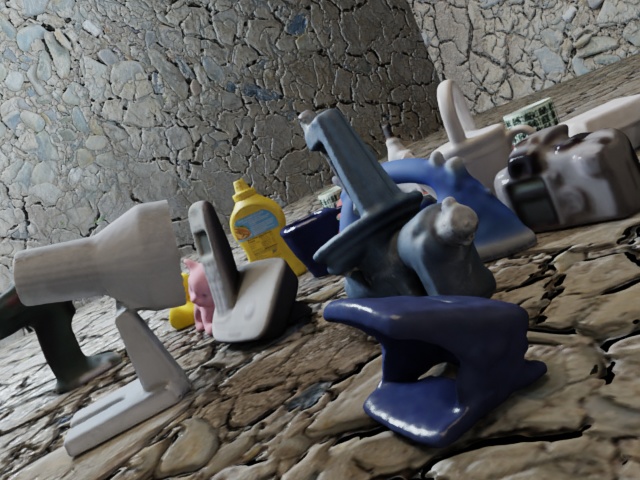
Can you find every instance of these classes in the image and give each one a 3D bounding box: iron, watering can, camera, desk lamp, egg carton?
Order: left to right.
[{"bbox_3d":[-0.219,0.083,0.625,0.203,0.213,0.117,-27,9,-15],"label":"desk lamp"},{"bbox_3d":[0.116,-0.038,0.676,0.119,0.141,0.257,-31,11,-39],"label":"iron"},{"bbox_3d":[0.187,-0.110,0.739,0.172,0.194,0.101,-23,8,9],"label":"watering can"},{"bbox_3d":[0.280,-0.082,0.622,0.137,0.101,0.142,-30,10,-32],"label":"camera"},{"bbox_3d":[0.410,-0.155,0.817,0.150,0.069,0.107,-25,8,0],"label":"egg carton"}]

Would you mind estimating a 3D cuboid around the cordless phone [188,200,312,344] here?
[{"bbox_3d":[-0.103,0.034,0.706,0.094,0.185,0.147,-32,11,-39],"label":"cordless phone"}]

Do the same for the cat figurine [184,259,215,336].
[{"bbox_3d":[-0.170,0.077,0.864,0.067,0.118,0.127,-29,9,-26],"label":"cat figurine"}]

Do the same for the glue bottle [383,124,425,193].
[{"bbox_3d":[0.158,-0.137,1.080,0.037,0.173,0.078,-30,10,-34],"label":"glue bottle"}]

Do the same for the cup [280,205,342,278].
[{"bbox_3d":[0.008,0.003,0.895,0.117,0.095,0.091,-24,8,7],"label":"cup"}]

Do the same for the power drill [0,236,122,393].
[{"bbox_3d":[-0.414,0.128,0.935,0.230,0.208,0.075,-30,10,-31],"label":"power drill"}]

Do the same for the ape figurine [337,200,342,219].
[{"bbox_3d":[0.056,-0.032,0.991,0.077,0.092,0.076,-16,12,44],"label":"ape figurine"}]

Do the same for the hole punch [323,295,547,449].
[{"bbox_3d":[0.068,0.060,0.363,0.101,0.091,0.108,-28,9,-22],"label":"hole punch"}]

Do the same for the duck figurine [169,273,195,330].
[{"bbox_3d":[-0.238,0.102,1.014,0.077,0.086,0.105,-21,9,23],"label":"duck figurine"}]

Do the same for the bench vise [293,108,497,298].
[{"bbox_3d":[0.063,-0.034,0.524,0.206,0.220,0.122,-16,12,47],"label":"bench vise"}]
